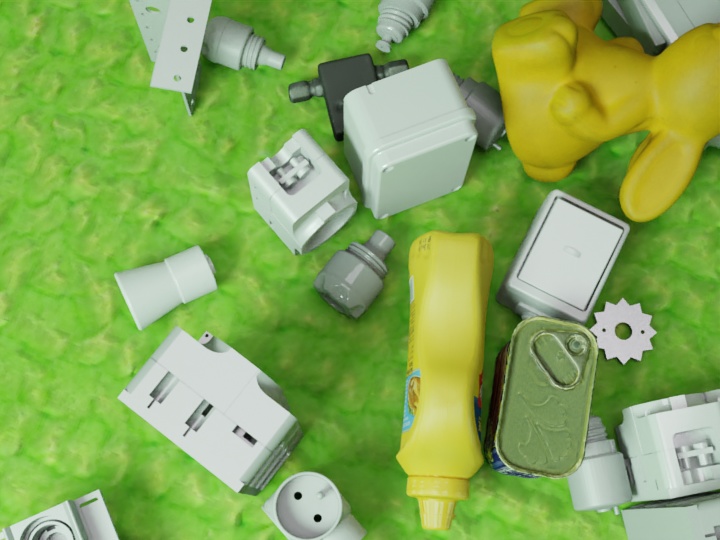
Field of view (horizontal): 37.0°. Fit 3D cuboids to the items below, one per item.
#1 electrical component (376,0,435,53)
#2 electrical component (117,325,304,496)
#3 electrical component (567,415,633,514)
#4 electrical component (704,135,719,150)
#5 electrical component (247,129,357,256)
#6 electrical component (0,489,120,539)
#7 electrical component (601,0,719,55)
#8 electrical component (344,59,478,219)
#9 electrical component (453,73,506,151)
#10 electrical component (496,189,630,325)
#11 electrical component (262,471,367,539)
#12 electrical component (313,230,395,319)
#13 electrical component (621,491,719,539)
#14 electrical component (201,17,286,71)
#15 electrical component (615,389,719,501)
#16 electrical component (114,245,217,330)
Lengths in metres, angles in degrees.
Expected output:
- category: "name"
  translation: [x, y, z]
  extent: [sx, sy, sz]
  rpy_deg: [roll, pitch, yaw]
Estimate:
- category: "electrical component"
  translation: [0.033, -0.200, 0.813]
  extent: [0.040, 0.040, 0.078]
  rpy_deg: [24, 77, 4]
- category: "electrical component"
  translation: [-0.086, 0.091, 0.682]
  extent: [0.089, 0.150, 0.061]
  rpy_deg: [37, 79, 7]
- category: "electrical component"
  translation: [0.160, 0.130, 0.738]
  extent: [0.040, 0.040, 0.078]
  rpy_deg: [-9, 77, -4]
- category: "electrical component"
  translation: [0.250, -0.105, 0.801]
  extent: [0.061, 0.035, 0.035]
  rpy_deg: [24, 77, 1]
- category: "electrical component"
  translation: [-0.039, -0.049, 0.749]
  extent: [0.050, 0.089, 0.055]
  rpy_deg: [-39, 81, -10]
- category: "electrical component"
  translation: [-0.181, 0.215, 0.694]
  extent: [0.079, 0.063, 0.121]
  rpy_deg: [-23, 79, -7]
- category: "electrical component"
  translation: [0.221, -0.201, 0.808]
  extent: [0.061, 0.061, 0.096]
  rpy_deg: [-27, 79, -8]
- category: "electrical component"
  translation: [0.034, -0.088, 0.749]
  extent: [0.078, 0.113, 0.057]
  rpy_deg: [-21, 75, -7]
- category: "electrical component"
  translation: [0.080, -0.123, 0.796]
  extent: [0.078, 0.040, 0.040]
  rpy_deg: [37, 78, 7]
- category: "electrical component"
  translation: [0.140, 0.000, 0.758]
  extent: [0.062, 0.061, 0.096]
  rpy_deg: [27, 77, 4]
- category: "electrical component"
  translation: [-0.022, 0.169, 0.704]
  extent: [0.044, 0.077, 0.079]
  rpy_deg: [-41, 82, -11]
- category: "electrical component"
  translation: [0.000, 0.000, 0.762]
  extent: [0.043, 0.043, 0.062]
  rpy_deg: [37, 77, 7]
- category: "electrical component"
  translation: [0.222, 0.186, 0.670]
  extent: [0.062, 0.150, 0.089]
  rpy_deg: [-11, 77, -3]
- category: "electrical component"
  translation: [-0.086, -0.165, 0.804]
  extent: [0.061, 0.035, 0.035]
  rpy_deg: [20, 77, 0]
- category: "electrical component"
  translation: [0.258, 0.109, 0.721]
  extent: [0.150, 0.089, 0.061]
  rpy_deg: [-10, 77, -4]
- category: "electrical component"
  translation: [-0.134, 0.010, 0.757]
  extent: [0.065, 0.044, 0.044]
  rpy_deg: [-24, 79, -12]
